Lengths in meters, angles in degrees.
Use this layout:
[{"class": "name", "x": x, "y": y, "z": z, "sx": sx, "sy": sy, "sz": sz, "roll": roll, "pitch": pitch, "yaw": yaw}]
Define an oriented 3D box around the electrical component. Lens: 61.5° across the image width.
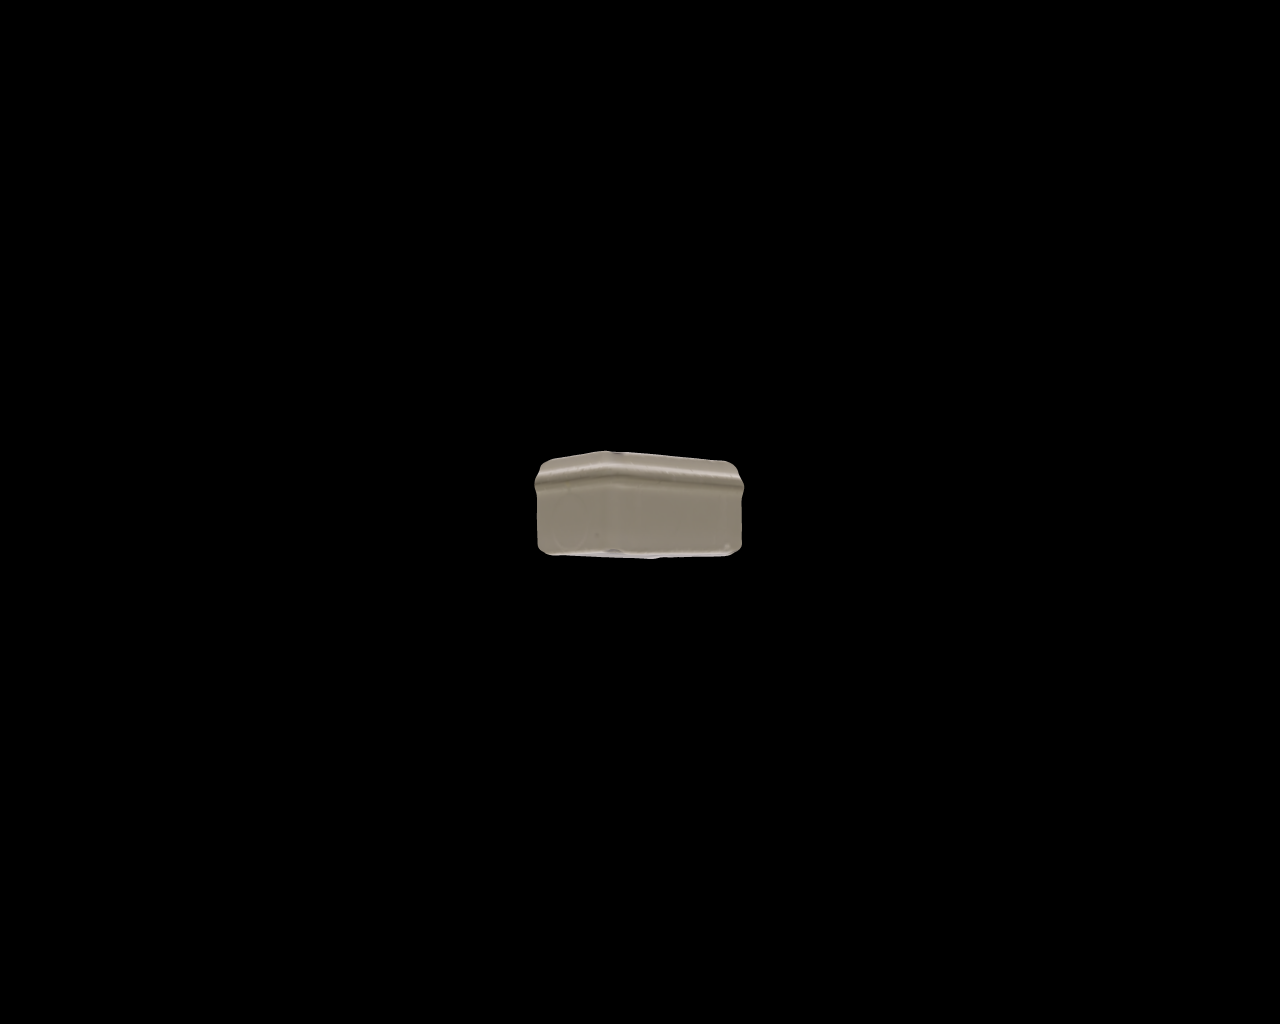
[{"class": "electrical component", "x": 0.001, "y": -0.003, "z": 0.650, "sx": 0.113, "sy": 0.057, "sz": 0.078, "roll": 4, "pitch": -6, "yaw": -43}]
